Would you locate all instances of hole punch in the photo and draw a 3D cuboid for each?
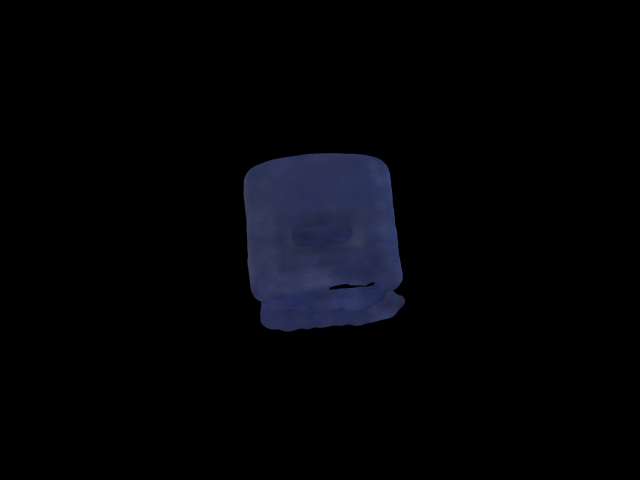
[{"bbox_3d":[0.004,0.001,0.400,0.108,0.091,0.101,-5,50,-4],"label":"hole punch"}]
